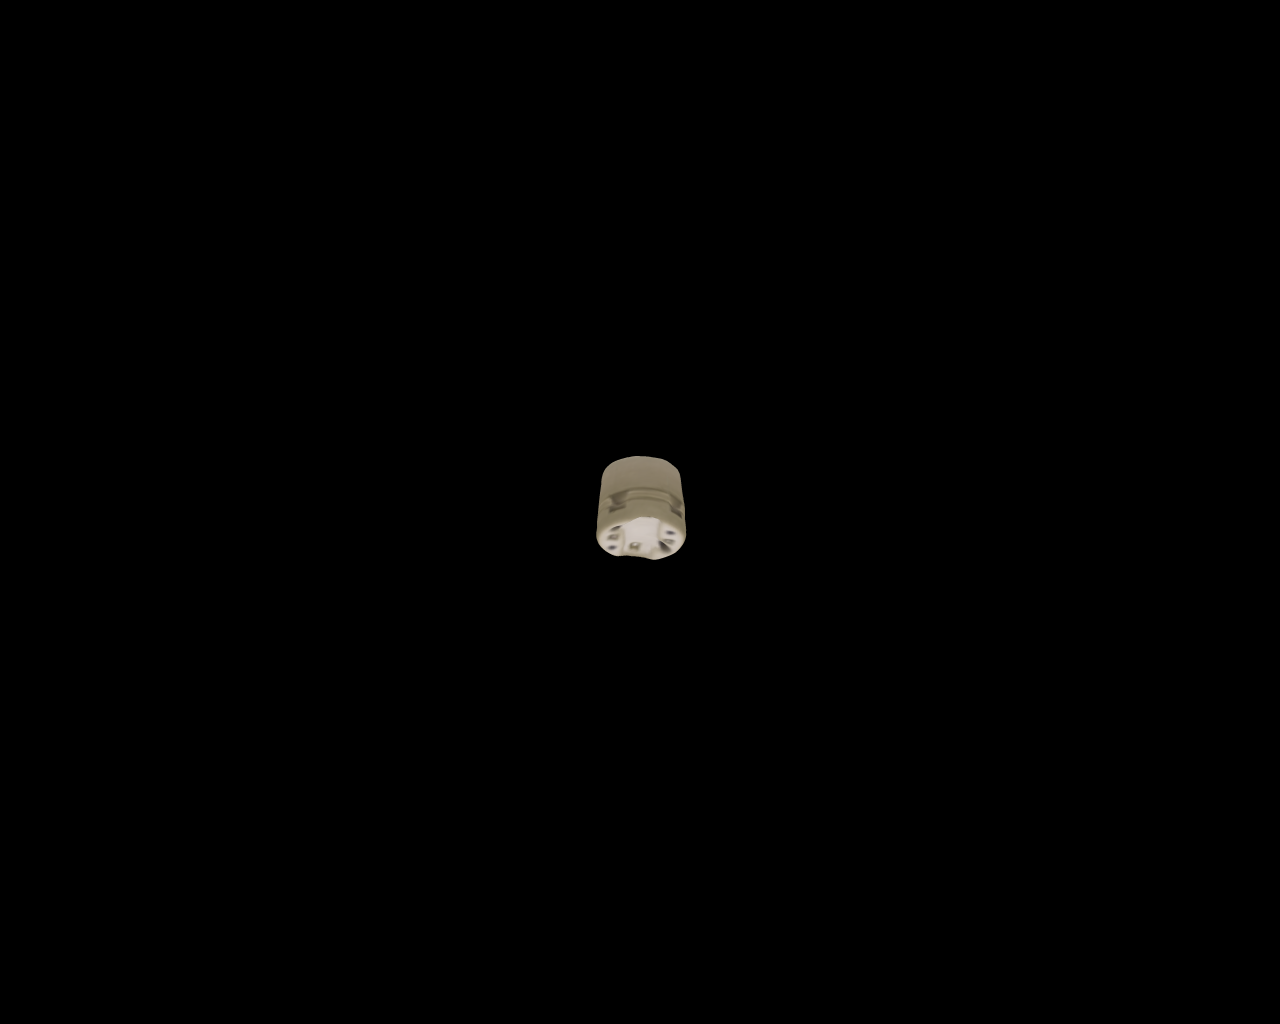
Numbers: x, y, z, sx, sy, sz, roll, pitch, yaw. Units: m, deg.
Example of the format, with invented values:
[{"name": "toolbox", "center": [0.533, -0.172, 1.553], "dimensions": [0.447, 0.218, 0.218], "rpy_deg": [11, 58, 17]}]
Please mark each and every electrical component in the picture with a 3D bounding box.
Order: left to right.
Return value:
[{"name": "electrical component", "center": [0.001, -0.003, 0.650], "dimensions": [0.055, 0.047, 0.055], "rpy_deg": [0, -31, 0]}]
